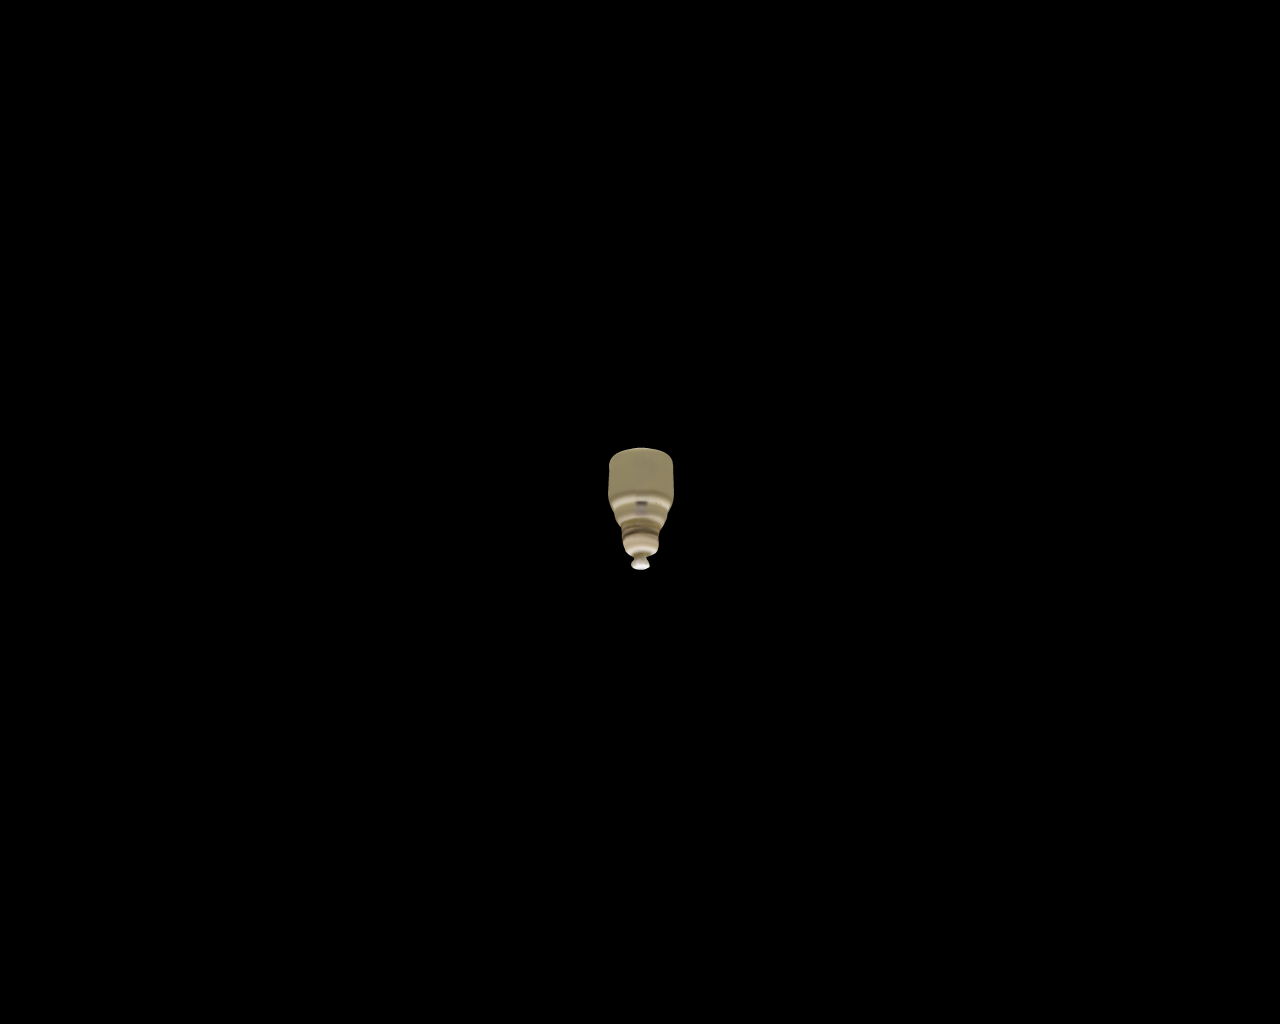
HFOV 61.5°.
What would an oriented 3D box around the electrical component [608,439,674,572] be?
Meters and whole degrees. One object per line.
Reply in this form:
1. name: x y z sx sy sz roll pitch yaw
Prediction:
1. electrical component: 0.001 -0.003 0.650 0.040 0.078 0.040 0 -21 0
